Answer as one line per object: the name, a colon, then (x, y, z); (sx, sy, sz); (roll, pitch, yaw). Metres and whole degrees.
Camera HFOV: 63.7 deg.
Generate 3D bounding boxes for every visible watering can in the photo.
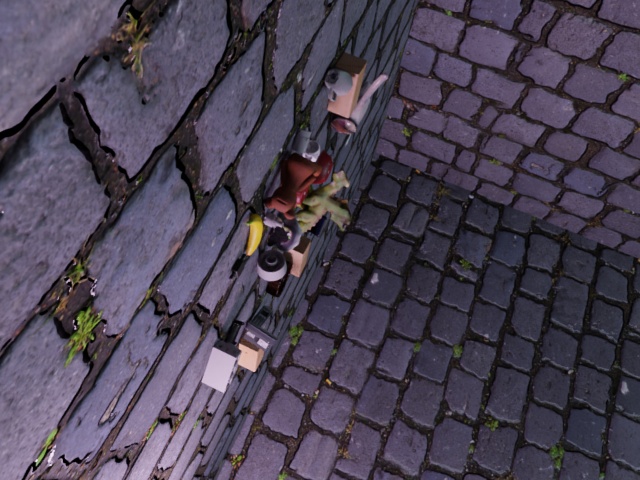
watering can: (0.147, -0.536, 2.039); (0.226, 0.103, 0.347); (-64, -163, -9)

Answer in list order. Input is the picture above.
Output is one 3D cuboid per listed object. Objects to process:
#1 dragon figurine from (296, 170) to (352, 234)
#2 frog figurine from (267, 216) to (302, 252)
dragon figurine: (0.006, -0.104, 2.071); (0.124, 0.243, 0.404); (-60, 169, -69)
frog figurine: (-0.111, -0.031, 1.901); (0.160, 0.123, 0.136); (-19, 113, -65)
